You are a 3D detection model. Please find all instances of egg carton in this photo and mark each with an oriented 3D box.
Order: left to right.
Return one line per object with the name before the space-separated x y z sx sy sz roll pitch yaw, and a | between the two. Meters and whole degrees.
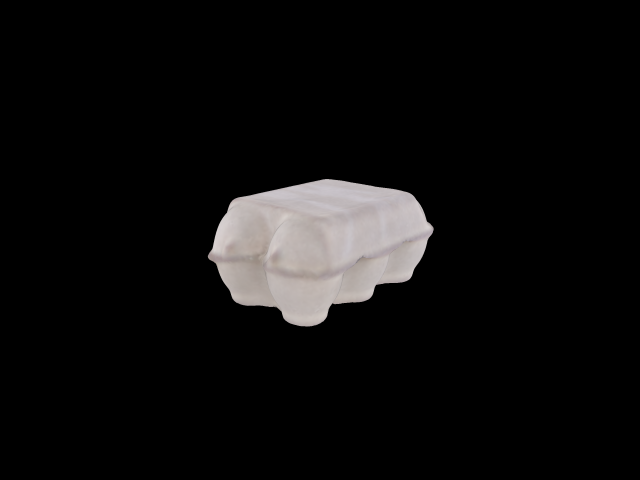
egg carton | 0.004 0.001 0.400 0.107 0.069 0.151 14 22 38
